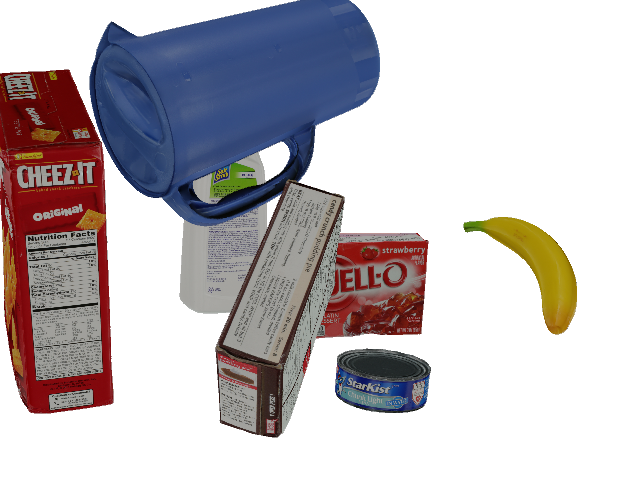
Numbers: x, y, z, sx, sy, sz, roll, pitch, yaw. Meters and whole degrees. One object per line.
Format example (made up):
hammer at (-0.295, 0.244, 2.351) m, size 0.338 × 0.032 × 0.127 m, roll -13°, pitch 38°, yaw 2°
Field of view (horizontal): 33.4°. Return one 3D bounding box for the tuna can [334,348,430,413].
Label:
tuna can at (0.056, 0.127, 0.968) m, size 0.086 × 0.034 × 0.086 m, roll 5°, pitch 11°, yaw -1°

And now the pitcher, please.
pitcher at (-0.064, -0.127, 0.934) m, size 0.242 × 0.149 × 0.145 m, roll -24°, pitch 43°, yaw -32°

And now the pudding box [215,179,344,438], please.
pudding box at (-0.021, 0.038, 0.580) m, size 0.039 × 0.113 × 0.090 m, roll 14°, pitch -33°, yaw 7°

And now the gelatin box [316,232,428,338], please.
gelatin box at (0.032, 0.033, 0.789) m, size 0.089 × 0.073 × 0.030 m, roll -1°, pitch 15°, yaw -13°

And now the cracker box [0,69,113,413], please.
cracker box at (-0.207, -0.002, 0.809) m, size 0.072 × 0.214 × 0.164 m, roll -7°, pitch 28°, yaw -19°

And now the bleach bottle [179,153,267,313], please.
bleach bottle at (-0.098, -0.048, 1.180) m, size 0.102 × 0.251 × 0.068 m, roll -3°, pitch 19°, yaw -31°

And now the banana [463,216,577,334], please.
banana at (0.223, 0.026, 1.112) m, size 0.069 × 0.037 × 0.198 m, roll -31°, pitch 38°, yaw -2°
